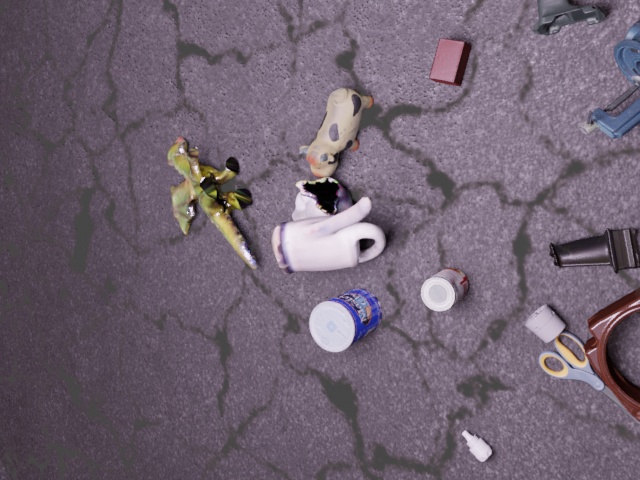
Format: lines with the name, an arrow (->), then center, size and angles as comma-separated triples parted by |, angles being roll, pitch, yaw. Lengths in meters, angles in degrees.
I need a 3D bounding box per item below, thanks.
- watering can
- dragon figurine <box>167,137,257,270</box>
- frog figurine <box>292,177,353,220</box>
watering can -> 0.013, -0.006, 0.986 | 0.224, 0.342, 0.106 | -6, 71, 6
dragon figurine -> -0.295, -0.088, 1.311 | 0.239, 0.123, 0.413 | -28, 78, 46
frog figurine -> 0.003, -0.057, 1.139 | 0.138, 0.125, 0.155 | 28, 145, 15
